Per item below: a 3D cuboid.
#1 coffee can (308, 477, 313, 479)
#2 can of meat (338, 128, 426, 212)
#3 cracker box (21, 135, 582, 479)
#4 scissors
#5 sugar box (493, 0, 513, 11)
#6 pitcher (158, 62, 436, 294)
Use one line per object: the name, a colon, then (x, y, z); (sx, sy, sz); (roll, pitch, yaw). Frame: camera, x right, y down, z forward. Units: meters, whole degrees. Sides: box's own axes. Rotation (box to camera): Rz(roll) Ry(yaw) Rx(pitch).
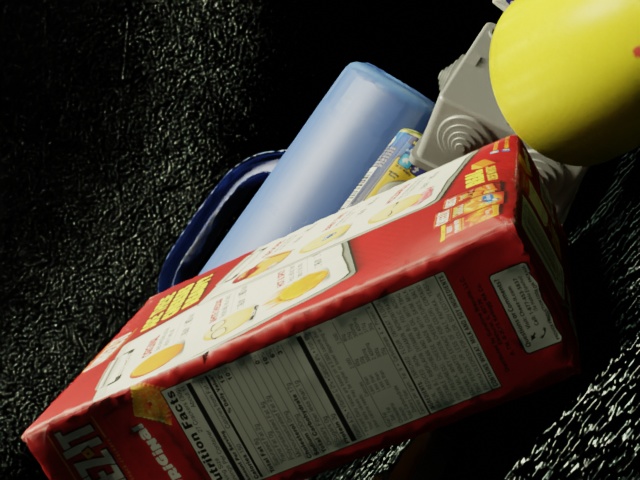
coffee can: (-0.080, 0.185, 0.793); (0.140, 0.103, 0.102); (-54, 2, 34)
can of meat: (0.060, -0.002, 0.606); (0.084, 0.102, 0.057); (-53, -3, -9)
cracker box: (0.003, 0.040, 0.469); (0.214, 0.072, 0.164); (-25, 10, 16)
scissors: (-0.003, 0.168, 0.457); (0.201, 0.016, 0.096); (-55, 0, -17)
sugar box: (0.184, -0.175, 0.738); (0.048, 0.093, 0.176); (-54, 1, -6)
pitcher: (-0.005, 0.001, 0.730); (0.243, 0.149, 0.145); (-57, 11, 7)
